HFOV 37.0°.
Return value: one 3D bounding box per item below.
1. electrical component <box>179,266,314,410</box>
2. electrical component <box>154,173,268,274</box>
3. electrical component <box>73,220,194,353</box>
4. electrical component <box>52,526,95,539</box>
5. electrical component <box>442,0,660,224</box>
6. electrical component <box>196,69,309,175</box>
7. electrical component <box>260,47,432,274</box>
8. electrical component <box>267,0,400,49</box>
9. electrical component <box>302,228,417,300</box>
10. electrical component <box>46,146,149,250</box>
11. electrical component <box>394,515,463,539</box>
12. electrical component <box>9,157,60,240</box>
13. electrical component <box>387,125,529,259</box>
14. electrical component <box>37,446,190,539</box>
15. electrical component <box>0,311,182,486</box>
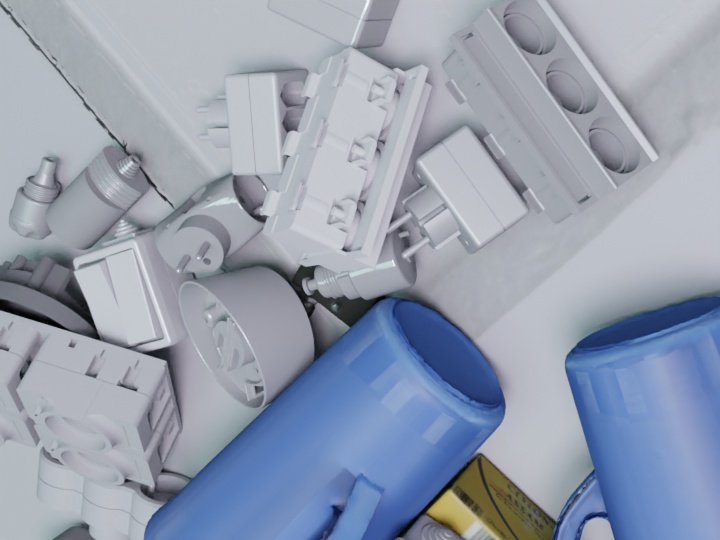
[{"bbox_3d":[-0.080,0.046,0.736,0.099,0.064,0.099,24,124,42],"label":"electrical component"},{"bbox_3d":[-0.105,-0.024,0.735,0.077,0.079,0.043,-30,111,27],"label":"electrical component"},{"bbox_3d":[-0.162,0.011,0.779,0.062,0.061,0.096,-16,96,27],"label":"electrical component"},{"bbox_3d":[-0.211,0.249,0.862,0.095,0.059,0.053,21,111,18],"label":"electrical component"},{"bbox_3d":[0.107,-0.093,0.625,0.121,0.079,0.063,55,146,3],"label":"electrical component"},{"bbox_3d":[-0.077,-0.099,0.720,0.077,0.047,0.065,2,103,25],"label":"electrical component"},{"bbox_3d":[-0.009,-0.067,0.651,0.079,0.063,0.121,-8,61,60],"label":"electrical component"},{"bbox_3d":[-0.009,-0.186,0.667,0.066,0.047,0.076,28,113,16],"label":"electrical component"},{"bbox_3d":[0.000,0.000,0.690,0.078,0.040,0.040,-17,95,21],"label":"electrical component"},{"bbox_3d":[-0.188,-0.055,0.784,0.081,0.043,0.043,-39,85,27],"label":"electrical component"},{"bbox_3d":[0.048,0.212,0.663,0.100,0.048,0.099,32,113,14],"label":"electrical component"},{"bbox_3d":[-0.243,-0.056,0.814,0.035,0.035,0.061,28,110,16],"label":"electrical component"},{"bbox_3d":[0.052,-0.037,0.660,0.077,0.047,0.065,-35,87,-3],"label":"electrical component"},{"bbox_3d":[-0.192,0.189,0.842,0.138,0.052,0.073,17,109,20],"label":"electrical component"},{"bbox_3d":[-0.233,0.091,0.784,0.186,0.060,0.105,16,146,9],"label":"electrical component"}]
